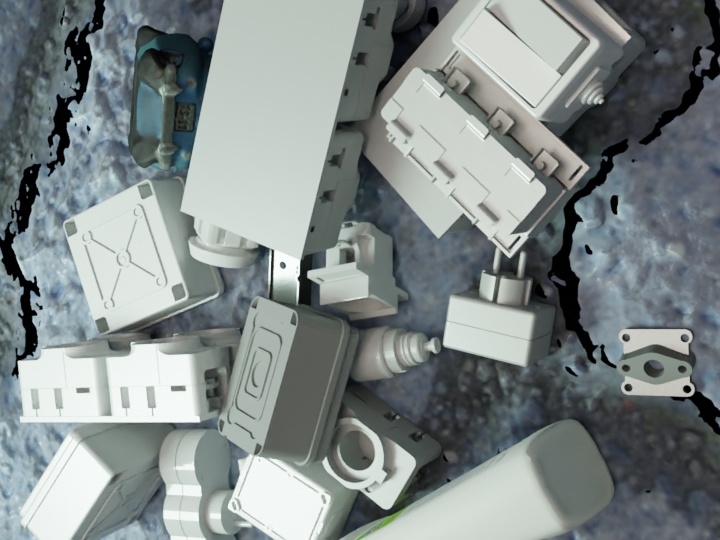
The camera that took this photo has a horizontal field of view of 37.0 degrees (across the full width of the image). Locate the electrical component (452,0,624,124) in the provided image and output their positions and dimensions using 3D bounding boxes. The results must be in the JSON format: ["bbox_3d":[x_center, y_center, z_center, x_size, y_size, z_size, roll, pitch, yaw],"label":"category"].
[{"bbox_3d":[0.114,-0.136,0.672,0.096,0.061,0.061,46,113,17],"label":"electrical component"}]

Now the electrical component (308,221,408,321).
[{"bbox_3d":[0.000,0.000,0.814,0.042,0.081,0.063,-9,67,28],"label":"electrical component"}]

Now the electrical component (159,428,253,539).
[{"bbox_3d":[-0.121,0.203,0.905,0.074,0.052,0.138,-3,93,29],"label":"electrical component"}]

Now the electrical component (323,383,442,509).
[{"bbox_3d":[0.007,0.135,0.828,0.089,0.056,0.050,35,110,21],"label":"electrical component"}]

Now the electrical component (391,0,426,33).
[{"bbox_3d":[0.019,-0.199,0.792,0.045,0.055,0.045,3,96,28],"label":"electrical component"}]

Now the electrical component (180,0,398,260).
[{"bbox_3d":[-0.049,-0.115,0.759,0.105,0.060,0.186,22,108,23],"label":"electrical component"}]

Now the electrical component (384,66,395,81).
[{"bbox_3d":[-0.005,-0.171,0.816,0.078,0.040,0.040,43,112,18],"label":"electrical component"}]

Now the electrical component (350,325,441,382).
[{"bbox_3d":[0.024,0.062,0.821,0.078,0.040,0.040,-10,90,28],"label":"electrical component"}]

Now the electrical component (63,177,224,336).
[{"bbox_3d":[-0.185,-0.011,0.919,0.109,0.056,0.108,-22,84,28],"label":"electrical component"}]

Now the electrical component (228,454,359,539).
[{"bbox_3d":[-0.055,0.175,0.862,0.096,0.061,0.061,29,107,23],"label":"electrical component"}]

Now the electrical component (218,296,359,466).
[{"bbox_3d":[-0.054,0.083,0.810,0.078,0.057,0.113,17,91,56],"label":"electrical component"}]

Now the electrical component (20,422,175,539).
[{"bbox_3d":[-0.219,0.180,0.925,0.056,0.109,0.108,42,112,16],"label":"electrical component"}]

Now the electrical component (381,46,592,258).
[{"bbox_3d":[0.076,-0.077,0.697,0.121,0.063,0.078,46,114,17],"label":"electrical component"}]

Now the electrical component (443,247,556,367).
[{"bbox_3d":[0.103,0.022,0.771,0.066,0.047,0.076,13,100,27],"label":"electrical component"}]

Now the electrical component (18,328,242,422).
[{"bbox_3d":[-0.180,0.087,0.897,0.186,0.105,0.060,-5,92,29],"label":"electrical component"}]

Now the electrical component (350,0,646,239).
[{"bbox_3d":[0.094,-0.125,0.755,0.186,0.060,0.105,-47,73,24],"label":"electrical component"}]

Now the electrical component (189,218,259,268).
[{"bbox_3d":[-0.107,-0.036,0.869,0.078,0.058,0.057,-136,55,-63],"label":"electrical component"}]
